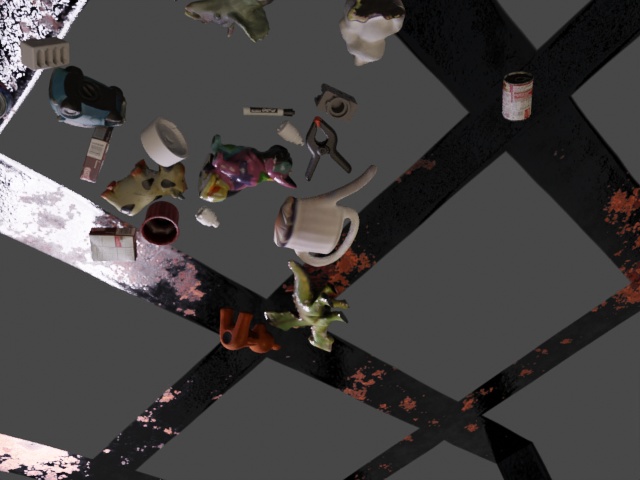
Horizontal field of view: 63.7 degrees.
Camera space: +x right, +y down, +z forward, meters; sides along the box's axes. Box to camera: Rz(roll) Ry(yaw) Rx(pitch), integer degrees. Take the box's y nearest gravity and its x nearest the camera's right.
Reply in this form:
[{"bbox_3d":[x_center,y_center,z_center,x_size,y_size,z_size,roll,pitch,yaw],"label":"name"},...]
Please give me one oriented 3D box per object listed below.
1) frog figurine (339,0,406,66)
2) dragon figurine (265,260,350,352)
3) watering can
[{"bbox_3d":[0.111,-0.458,1.111,0.138,0.124,0.157,-21,165,-5],"label":"frog figurine"},{"bbox_3d":[-0.057,0.215,1.564,0.241,0.125,0.404,-28,126,20],"label":"dragon figurine"},{"bbox_3d":[0.004,-0.068,1.355,0.224,0.106,0.340,9,125,-17],"label":"watering can"}]
